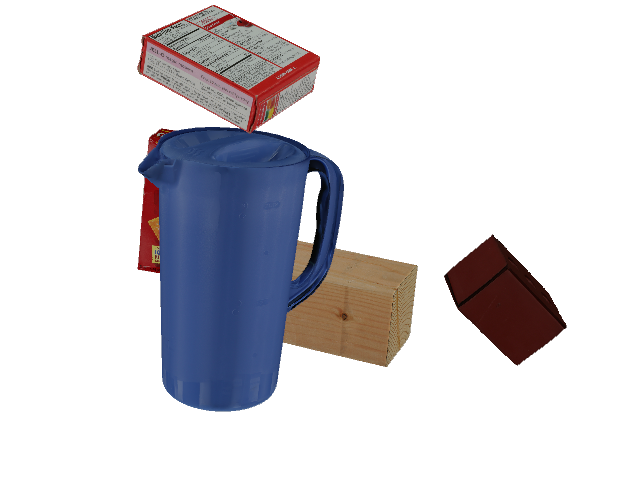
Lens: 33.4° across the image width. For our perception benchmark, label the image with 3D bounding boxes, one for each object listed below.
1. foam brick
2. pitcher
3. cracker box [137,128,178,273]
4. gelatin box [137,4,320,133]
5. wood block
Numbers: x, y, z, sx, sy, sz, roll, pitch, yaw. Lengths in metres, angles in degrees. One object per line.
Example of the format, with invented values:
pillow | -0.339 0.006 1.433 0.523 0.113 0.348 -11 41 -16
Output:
foam brick | 0.143 0.047 0.825 0.078 0.051 0.053 43 16 -24
pitcher | -0.074 0.025 0.964 0.149 0.243 0.144 12 21 17
cracker box | -0.184 -0.048 1.621 0.164 0.214 0.072 10 19 6
gelatin box | -0.057 -0.109 0.666 0.089 0.030 0.073 29 39 18
wood block | -0.008 0.061 1.179 0.206 0.091 0.090 12 23 18
